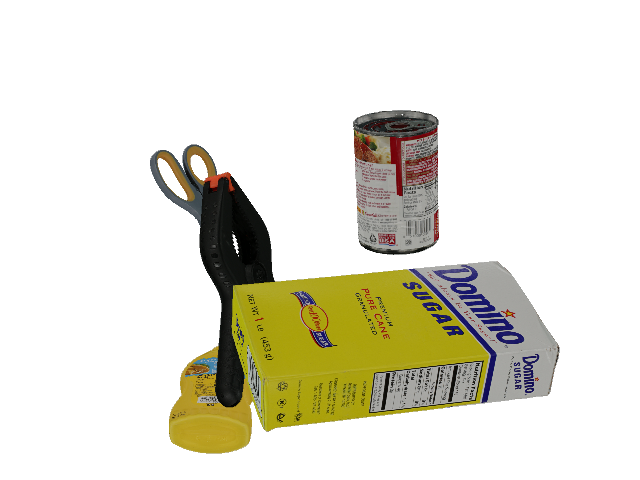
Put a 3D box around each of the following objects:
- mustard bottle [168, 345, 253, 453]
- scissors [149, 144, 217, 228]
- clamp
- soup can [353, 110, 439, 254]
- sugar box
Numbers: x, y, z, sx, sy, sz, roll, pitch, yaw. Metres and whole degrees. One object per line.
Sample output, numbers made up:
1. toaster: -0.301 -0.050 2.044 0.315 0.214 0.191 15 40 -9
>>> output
1. mustard bottle: -0.127 0.185 1.321 0.096 0.058 0.191 0 26 1
2. scissors: -0.121 -0.029 1.242 0.016 0.201 0.096 -26 18 42
3. clamp: -0.065 0.039 1.016 0.036 0.210 0.164 -12 0 29
4. soup can: 0.062 -0.047 0.861 0.068 0.102 0.068 -3 21 1
5. sugar box: 0.041 0.059 0.636 0.176 0.048 0.093 -7 35 -13
